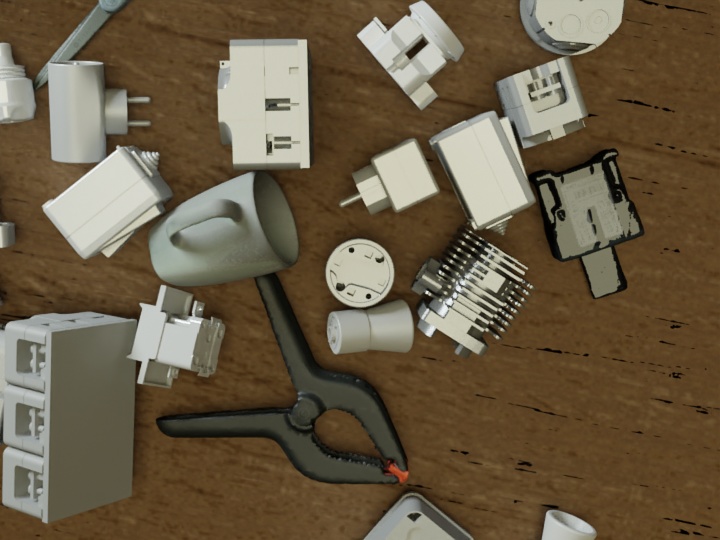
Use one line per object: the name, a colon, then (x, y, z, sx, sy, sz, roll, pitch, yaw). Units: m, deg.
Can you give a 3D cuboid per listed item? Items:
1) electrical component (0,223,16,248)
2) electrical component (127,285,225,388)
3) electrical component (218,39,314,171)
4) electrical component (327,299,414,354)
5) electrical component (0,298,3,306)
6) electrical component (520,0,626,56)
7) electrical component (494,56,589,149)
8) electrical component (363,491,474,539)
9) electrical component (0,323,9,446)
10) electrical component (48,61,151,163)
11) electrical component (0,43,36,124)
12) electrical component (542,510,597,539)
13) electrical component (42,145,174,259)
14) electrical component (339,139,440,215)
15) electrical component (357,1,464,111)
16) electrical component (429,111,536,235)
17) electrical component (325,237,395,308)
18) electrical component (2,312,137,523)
electrical component: (-0.322, -0.048, 0.868, 0.078, 0.058, 0.057, -1, 100, 0)
electrical component: (-0.147, 0.057, 0.872, 0.064, 0.042, 0.081, 10, 84, 26)
electrical component: (-0.068, -0.122, 0.812, 0.062, 0.150, 0.089, -1, 97, -1)
electrical component: (0.006, 0.049, 0.877, 0.065, 0.044, 0.044, -5, 97, -19)
electrical component: (-0.327, 0.016, 0.878, 0.055, 0.055, 0.047, -21, 93, 2)
electrical component: (0.170, -0.212, 0.852, 0.080, 0.051, 0.080, 0, 97, 0)
electrical component: (0.142, -0.130, 0.842, 0.050, 0.089, 0.055, -20, 96, 2)
electrical component: (0.037, 0.252, 0.903, 0.078, 0.057, 0.113, 40, 95, -4)
electrical component: (-0.312, 0.091, 0.886, 0.059, 0.053, 0.095, 13, 97, -2)
electrical component: (-0.208, -0.127, 0.864, 0.079, 0.043, 0.077, -2, 105, -14)
electrical component: (-0.285, -0.150, 0.863, 0.043, 0.043, 0.062, -6, 96, 1)
electrical component: (0.169, 0.237, 0.908, 0.045, 0.045, 0.055, 20, 97, -2)
electrical component: (-0.193, -0.056, 0.865, 0.096, 0.061, 0.061, -38, 95, 4)
electrical component: (0.018, -0.068, 0.861, 0.077, 0.065, 0.047, -25, 96, 3)
electrical component: (0.045, -0.175, 0.854, 0.057, 0.058, 0.078, -41, 95, 7)
electrical component: (0.104, -0.076, 0.863, 0.061, 0.061, 0.096, -25, 96, 3)
electrical component: (0.000, 0.000, 0.879, 0.055, 0.047, 0.055, 0, 97, 0)
electrical component: (-0.236, 0.114, 0.866, 0.062, 0.089, 0.150, 8, 98, 34)
